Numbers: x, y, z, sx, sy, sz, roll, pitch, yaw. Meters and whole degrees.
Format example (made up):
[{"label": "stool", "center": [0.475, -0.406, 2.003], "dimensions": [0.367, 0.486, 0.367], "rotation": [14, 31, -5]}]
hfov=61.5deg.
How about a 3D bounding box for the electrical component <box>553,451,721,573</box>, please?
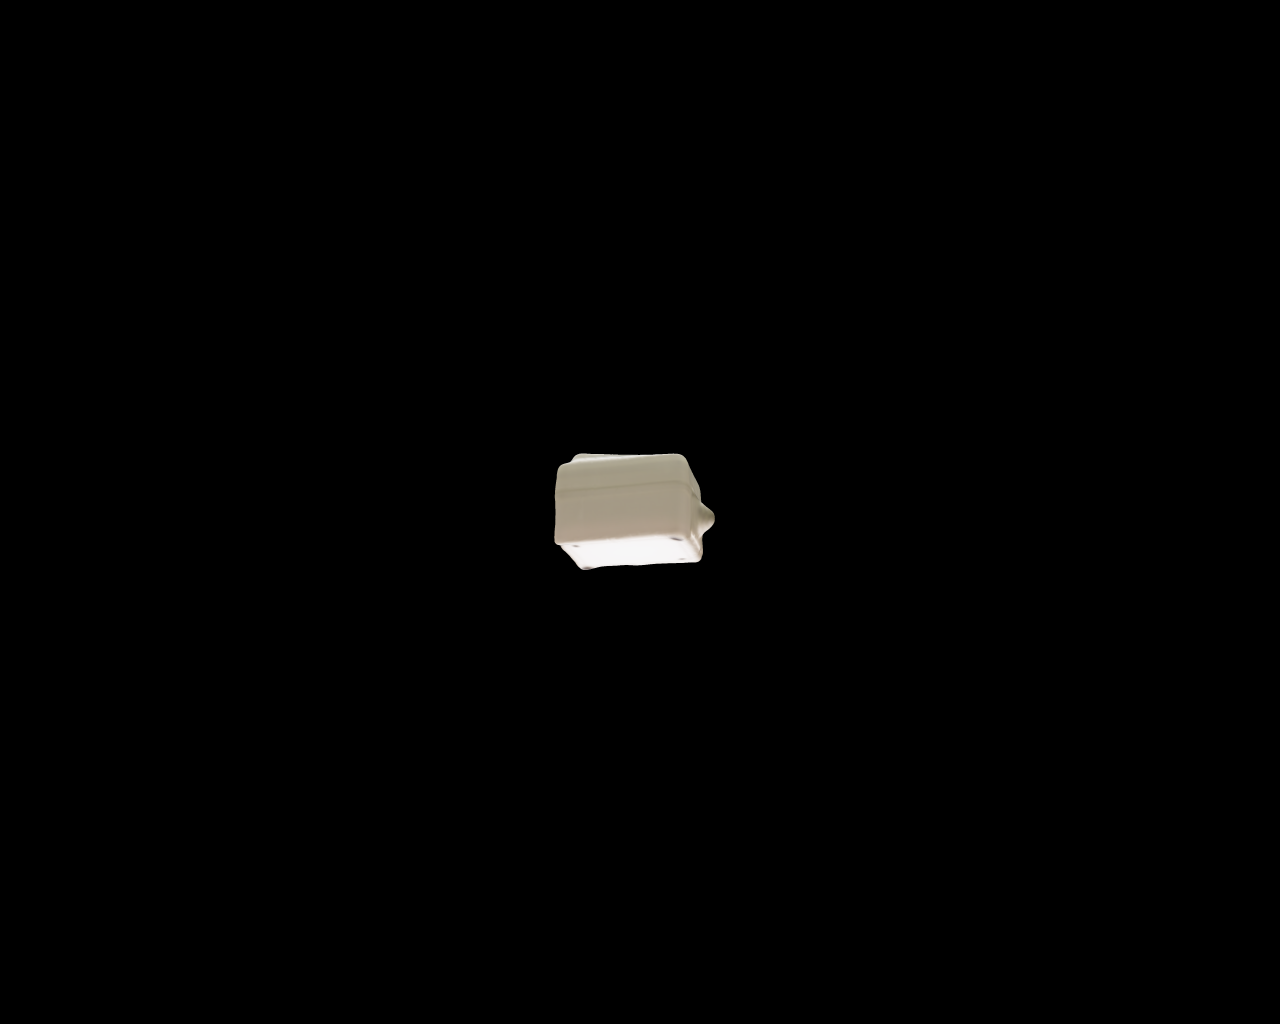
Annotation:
[{"label": "electrical component", "center": [0.001, -0.003, 0.650], "dimensions": [0.096, 0.061, 0.061], "rotation": [-4, -19, 12]}]
